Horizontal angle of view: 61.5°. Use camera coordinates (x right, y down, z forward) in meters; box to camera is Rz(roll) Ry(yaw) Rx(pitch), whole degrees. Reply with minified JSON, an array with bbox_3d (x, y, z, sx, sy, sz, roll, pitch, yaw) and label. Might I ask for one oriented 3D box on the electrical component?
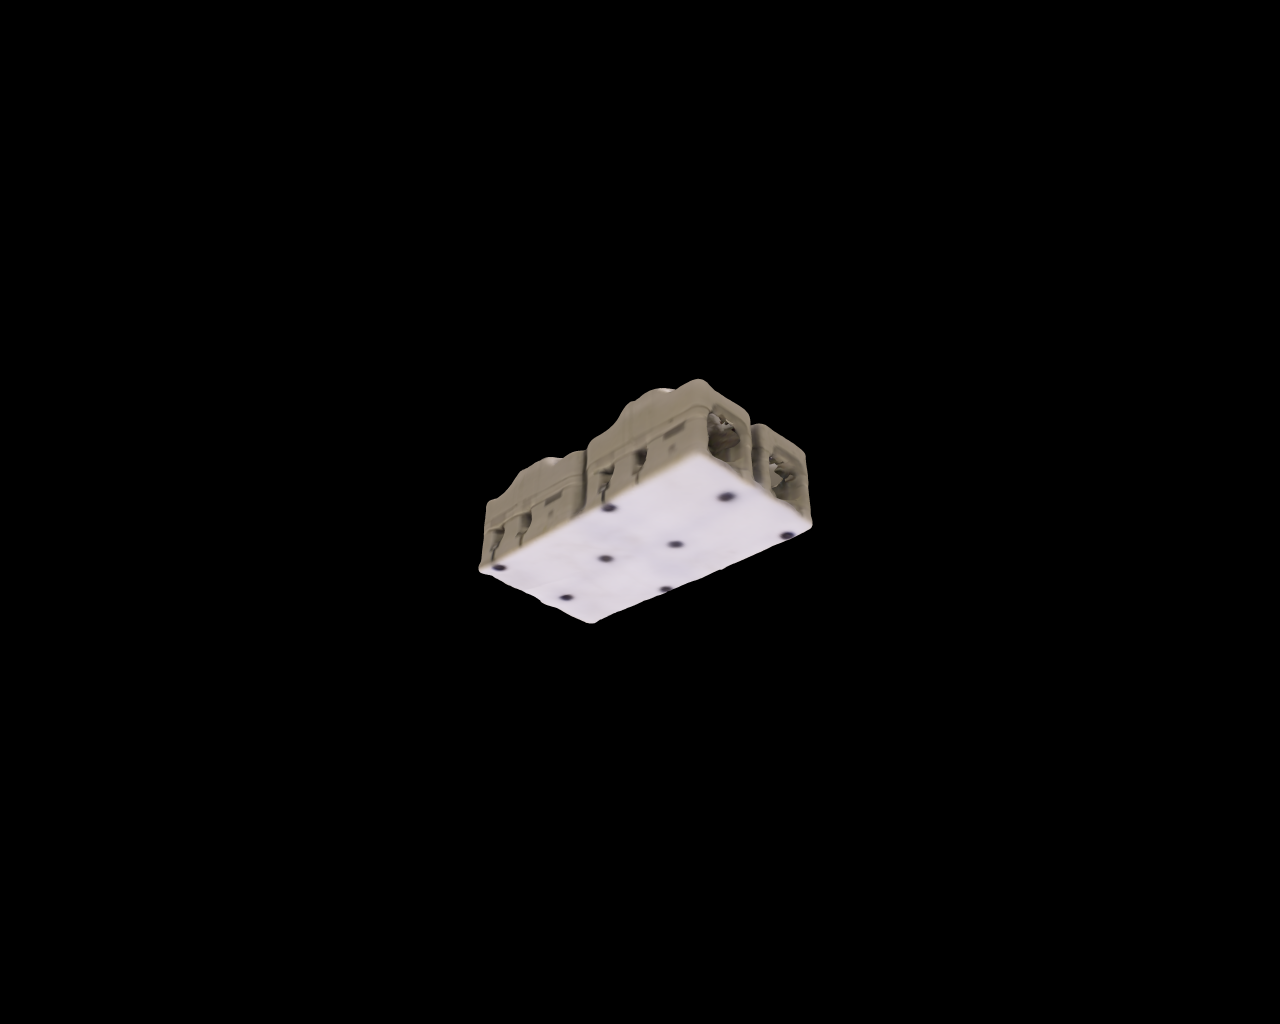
[{"bbox_3d":[0.001,-0.003,0.650,0.186,0.060,0.105,-27,-41,36],"label":"electrical component"}]
